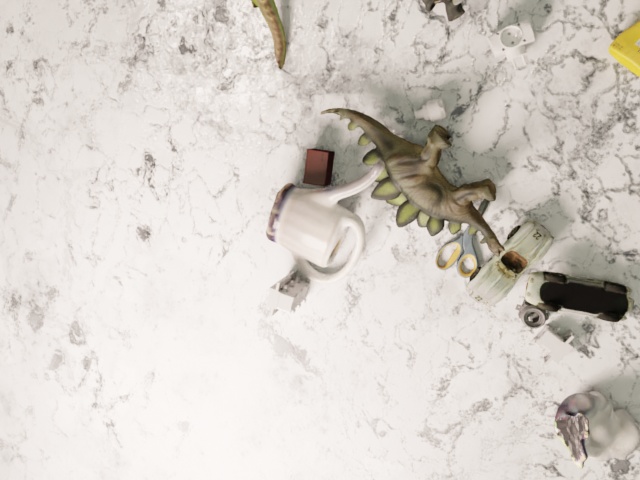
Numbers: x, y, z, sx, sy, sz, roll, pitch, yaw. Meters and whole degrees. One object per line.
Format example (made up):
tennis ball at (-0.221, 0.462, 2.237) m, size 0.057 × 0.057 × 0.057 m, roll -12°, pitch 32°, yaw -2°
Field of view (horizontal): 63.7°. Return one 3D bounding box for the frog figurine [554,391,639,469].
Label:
frog figurine at (0.554, 0.365, 1.014) m, size 0.160 × 0.122 × 0.138 m, roll -5°, pitch 88°, yaw -17°

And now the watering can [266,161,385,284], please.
watering can at (0.003, -0.056, 1.112) m, size 0.225 × 0.106 × 0.340 m, roll 26°, pitch 124°, yaw 12°

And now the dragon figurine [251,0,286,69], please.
dragon figurine at (-0.136, -0.573, 1.045) m, size 0.122 × 0.244 × 0.410 m, roll -10°, pitch 92°, yaw 15°
